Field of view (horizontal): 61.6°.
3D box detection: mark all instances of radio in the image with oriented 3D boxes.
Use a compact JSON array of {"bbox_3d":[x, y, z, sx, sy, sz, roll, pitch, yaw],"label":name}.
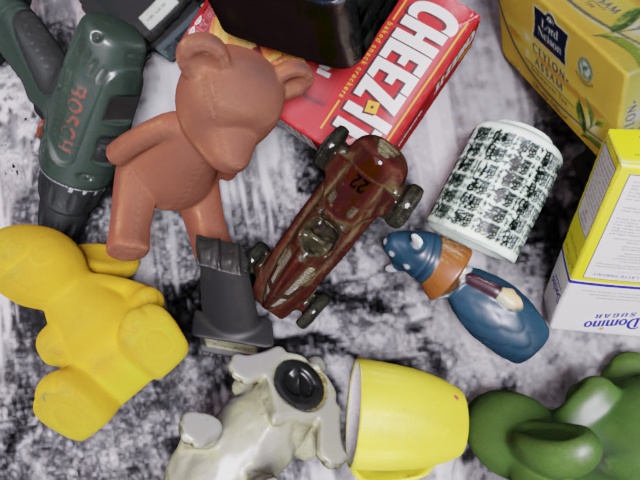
[{"bbox_3d":[0.020,-0.248,0.400,0.131,0.073,0.229,27,80,19],"label":"radio"}]

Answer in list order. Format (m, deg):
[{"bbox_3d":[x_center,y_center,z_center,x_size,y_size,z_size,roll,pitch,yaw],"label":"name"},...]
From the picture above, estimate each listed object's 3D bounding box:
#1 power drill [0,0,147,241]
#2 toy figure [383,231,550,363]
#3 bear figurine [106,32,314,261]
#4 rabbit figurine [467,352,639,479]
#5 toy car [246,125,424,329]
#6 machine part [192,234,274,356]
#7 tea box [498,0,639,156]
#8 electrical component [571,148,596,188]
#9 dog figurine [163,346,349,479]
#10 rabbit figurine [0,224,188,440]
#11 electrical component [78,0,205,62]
[{"bbox_3d":[-0.266,-0.130,0.501,0.207,0.086,0.232,48,119,15],"label":"power drill"},{"bbox_3d":[0.121,0.041,0.460,0.154,0.058,0.064,41,118,4],"label":"toy figure"},{"bbox_3d":[-0.092,-0.065,0.437,0.196,0.120,0.132,-22,71,47],"label":"bear figurine"},{"bbox_3d":[0.194,0.165,0.412,0.170,0.159,0.121,-3,97,24],"label":"rabbit figurine"},{"bbox_3d":[-0.001,-0.001,0.453,0.089,0.053,0.202,40,120,0],"label":"toy car"},{"bbox_3d":[-0.080,0.058,0.471,0.084,0.039,0.138,9,131,13],"label":"machine part"},{"bbox_3d":[0.203,-0.147,0.403,0.068,0.098,0.170,-24,50,6],"label":"tea box"},{"bbox_3d":[0.252,-0.058,0.436,0.045,0.078,0.102,-22,74,-2],"label":"electrical component"},{"bbox_3d":[-0.075,0.196,0.477,0.121,0.172,0.190,49,130,17],"label":"dog figurine"},{"bbox_3d":[-0.200,0.050,0.461,0.122,0.162,0.173,-42,104,6],"label":"rabbit figurine"},{"bbox_3d":[-0.171,-0.241,0.519,0.115,0.058,0.134,-41,82,7],"label":"electrical component"}]
